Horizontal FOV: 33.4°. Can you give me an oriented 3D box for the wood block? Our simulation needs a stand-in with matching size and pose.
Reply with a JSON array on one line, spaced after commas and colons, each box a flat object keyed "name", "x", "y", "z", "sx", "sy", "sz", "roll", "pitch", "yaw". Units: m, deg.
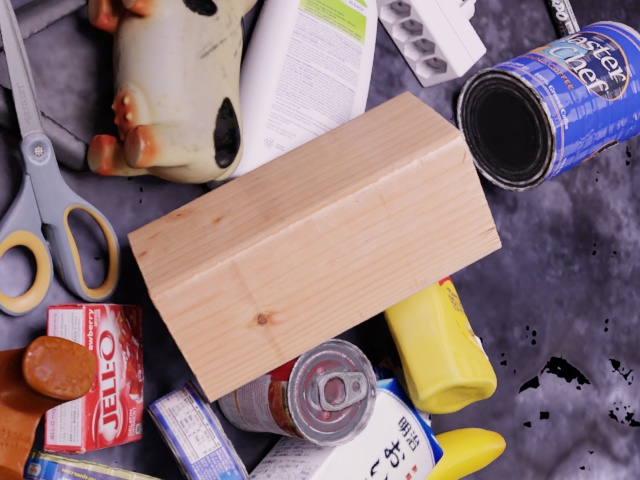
[{"name": "wood block", "x": -0.004, "y": 0.001, "z": 0.673, "sx": 0.206, "sy": 0.090, "sz": 0.091, "roll": -27, "pitch": 121, "yaw": -5}]

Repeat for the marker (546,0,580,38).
[{"name": "marker", "x": 0.208, "y": -0.210, "z": 0.936, "sx": 0.020, "sy": 0.020, "sz": 0.121, "roll": -30, "pitch": 102, "yaw": -31}]

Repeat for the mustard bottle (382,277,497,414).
[{"name": "mustard bottle", "x": 0.066, "y": 0.028, "z": 0.777, "sx": 0.096, "sy": 0.058, "sz": 0.192, "roll": 31, "pitch": 36, "yaw": -62}]

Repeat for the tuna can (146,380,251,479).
[{"name": "tuna can", "x": -0.077, "y": 0.135, "z": 0.683, "sx": 0.033, "sy": 0.086, "sz": 0.086, "roll": -30, "pitch": 103, "yaw": -14}]

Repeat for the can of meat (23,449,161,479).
[{"name": "can of meat", "x": -0.142, "y": 0.181, "z": 0.657, "sx": 0.102, "sy": 0.058, "sz": 0.084, "roll": 22, "pitch": 72, "yaw": -30}]

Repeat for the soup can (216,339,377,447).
[{"name": "soup can", "x": -0.019, "y": 0.100, "z": 0.715, "sx": 0.068, "sy": 0.102, "sz": 0.068, "roll": 3, "pitch": 85, "yaw": -33}]

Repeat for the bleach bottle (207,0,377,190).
[{"name": "bleach bottle", "x": 0.001, "y": -0.138, "z": 0.772, "sx": 0.102, "sy": 0.068, "sz": 0.250, "roll": 26, "pitch": 71, "yaw": -28}]

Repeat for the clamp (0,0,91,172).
[{"name": "clamp", "x": -0.207, "y": -0.113, "z": 0.651, "sx": 0.171, "sy": 0.039, "sz": 0.120, "roll": 10, "pitch": 74, "yaw": -38}]

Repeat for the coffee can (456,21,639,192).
[{"name": "coffee can", "x": 0.197, "y": -0.111, "z": 0.870, "sx": 0.140, "sy": 0.103, "sz": 0.103, "roll": -25, "pitch": 100, "yaw": -32}]

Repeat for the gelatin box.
[{"name": "gelatin box", "x": -0.138, "y": 0.084, "z": 0.661, "sx": 0.073, "sy": 0.030, "sz": 0.089, "roll": 12, "pitch": 76, "yaw": -71}]

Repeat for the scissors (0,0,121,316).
[{"name": "scissors", "x": -0.185, "y": -0.039, "z": 0.643, "sx": 0.096, "sy": 0.016, "sz": 0.201, "roll": -34, "pitch": 119, "yaw": -22}]

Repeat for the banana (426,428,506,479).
[{"name": "banana", "x": 0.068, "y": 0.196, "z": 0.806, "sx": 0.197, "sy": 0.037, "sz": 0.069, "roll": -42, "pitch": 126, "yaw": -27}]
